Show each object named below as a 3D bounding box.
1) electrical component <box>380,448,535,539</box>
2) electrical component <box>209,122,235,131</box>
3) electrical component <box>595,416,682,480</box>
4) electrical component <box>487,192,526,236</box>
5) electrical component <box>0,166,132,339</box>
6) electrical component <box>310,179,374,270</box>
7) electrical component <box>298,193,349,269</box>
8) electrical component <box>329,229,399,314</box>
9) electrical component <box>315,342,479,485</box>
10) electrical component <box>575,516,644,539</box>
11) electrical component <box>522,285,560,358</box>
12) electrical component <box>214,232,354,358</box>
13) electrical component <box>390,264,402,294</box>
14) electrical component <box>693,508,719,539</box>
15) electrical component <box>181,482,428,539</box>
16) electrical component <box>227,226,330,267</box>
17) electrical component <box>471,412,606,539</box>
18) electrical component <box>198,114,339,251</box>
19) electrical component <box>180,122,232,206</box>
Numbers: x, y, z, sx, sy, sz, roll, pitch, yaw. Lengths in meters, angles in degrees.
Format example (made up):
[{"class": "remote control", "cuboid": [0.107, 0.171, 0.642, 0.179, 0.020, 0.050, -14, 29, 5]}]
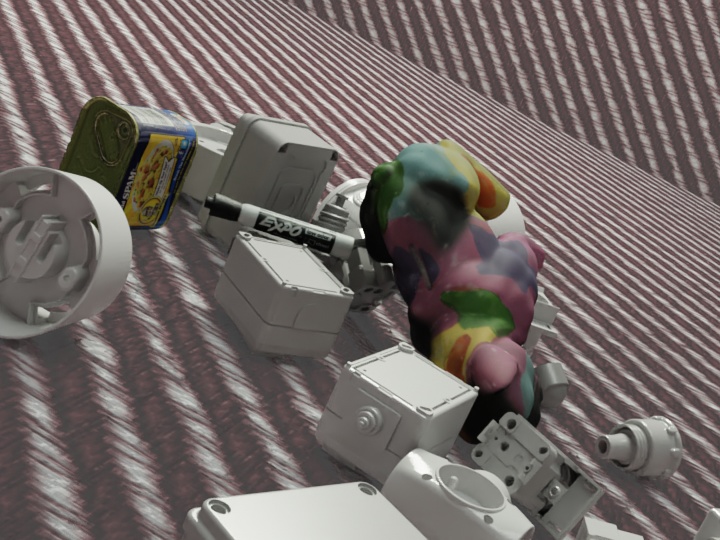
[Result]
[{"class": "electrical component", "cuboid": [0.061, 0.135, 0.605, 0.077, 0.044, 0.079, 32, 19, 24]}, {"class": "electrical component", "cuboid": [-0.126, -0.112, 1.077, 0.057, 0.058, 0.078, 24, 17, 9]}, {"class": "electrical component", "cuboid": [0.205, 0.133, 0.804, 0.062, 0.048, 0.048, 6, 24, -28]}, {"class": "electrical component", "cuboid": [0.102, -0.032, 1.058, 0.060, 0.108, 0.108, -2, 30, -42]}, {"class": "electrical component", "cuboid": [-0.188, -0.011, 0.635, 0.099, 0.099, 0.064, 29, 12, 17]}, {"class": "electrical component", "cuboid": [-0.003, -0.039, 0.981, 0.051, 0.080, 0.080, 41, 23, 31]}, {"class": "electrical component", "cuboid": [-0.029, -0.028, 0.927, 0.040, 0.078, 0.040, 22, 2, -1]}, {"class": "electrical component", "cuboid": [0.000, 0.000, 0.887, 0.048, 0.066, 0.055, 10, 56, -39]}, {"class": "electrical component", "cuboid": [0.019, 0.091, 0.653, 0.062, 0.061, 0.096, 31, 19, 22]}, {"class": "electrical component", "cuboid": [0.151, 0.173, 0.609, 0.055, 0.048, 0.066, 15, 18, -1]}, {"class": "electrical component", "cuboid": [0.135, 0.045, 0.935, 0.042, 0.063, 0.081, 20, 18, -16]}, {"class": "electrical component", "cuboid": [-0.060, 0.018, 0.767, 0.062, 0.061, 0.096, 10, 22, -36]}, {"class": "electrical component", "cuboid": [0.060, 0.008, 0.979, 0.076, 0.047, 0.083, 15, 20, -22]}, {"class": "electrical component", "cuboid": [0.229, 0.186, 0.670, 0.077, 0.047, 0.065, 12, 20, -30]}, {"class": "electrical component", "cuboid": [-0.011, 0.147, 0.458, 0.109, 0.056, 0.109, 5, 25, -46]}, {"class": "electrical component", "cuboid": [-0.070, -0.004, 0.853, 0.081, 0.042, 0.064, 10, 19, -40]}, {"class": "electrical component", "cuboid": [0.105, 0.123, 0.666, 0.064, 0.042, 0.081, 40, 1, -45]}, {"class": "electrical component", "cuboid": [-0.080, -0.071, 0.917, 0.078, 0.113, 0.057, 2, 30, -50]}, {"class": "electrical component", "cuboid": [-0.128, -0.088, 0.993, 0.108, 0.060, 0.108, 21, 16, -6]}]
